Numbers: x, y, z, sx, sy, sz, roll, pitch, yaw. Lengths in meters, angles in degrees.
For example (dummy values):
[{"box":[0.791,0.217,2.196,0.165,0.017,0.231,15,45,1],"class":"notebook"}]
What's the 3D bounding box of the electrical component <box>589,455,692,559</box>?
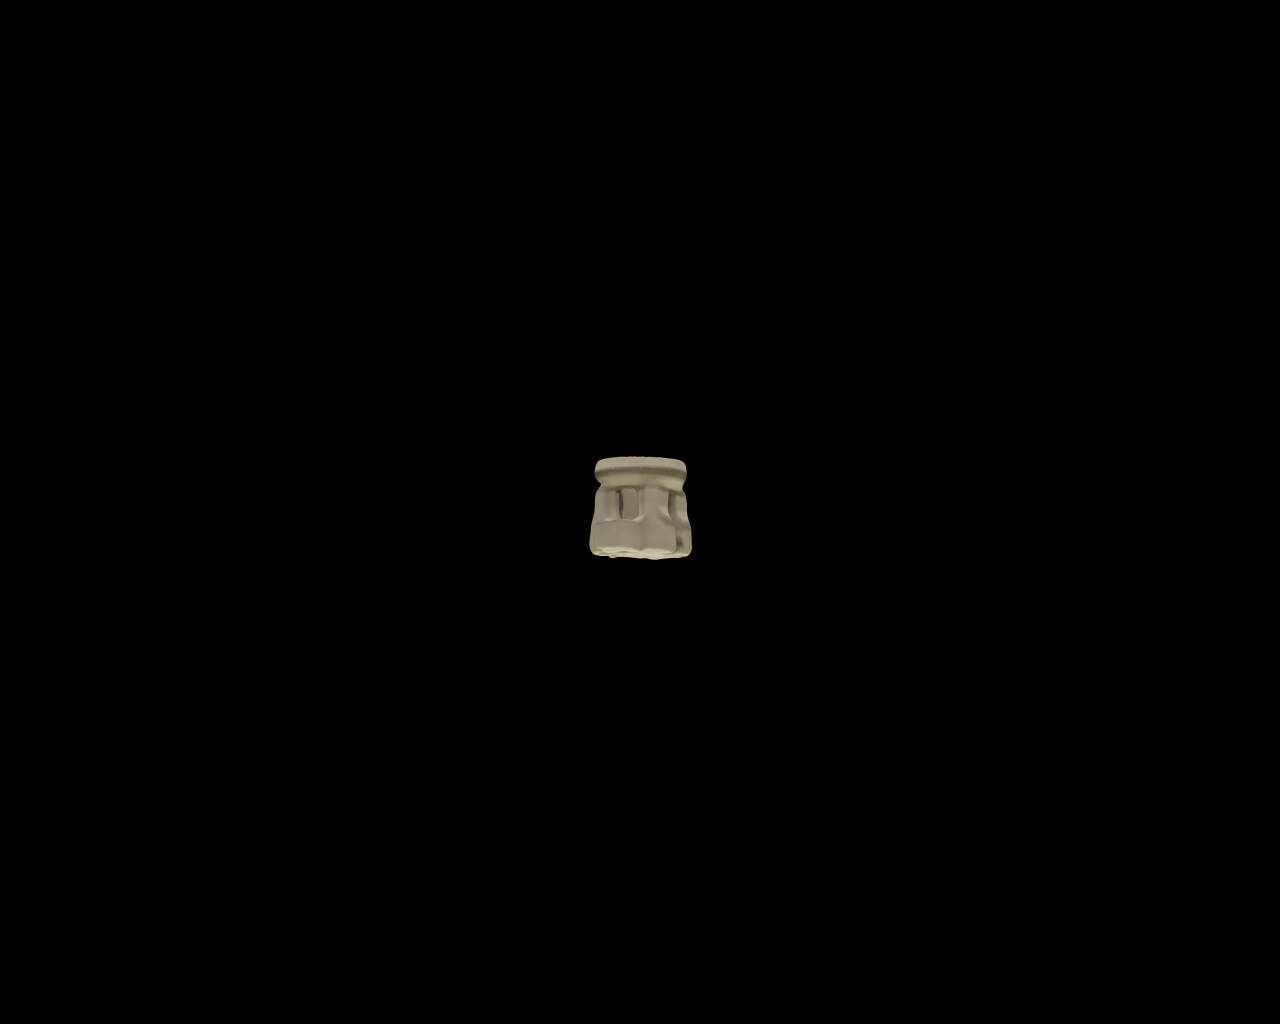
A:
[{"box":[0.001,-0.003,0.650,0.058,0.057,0.078,-4,-8,28],"class":"electrical component"}]
